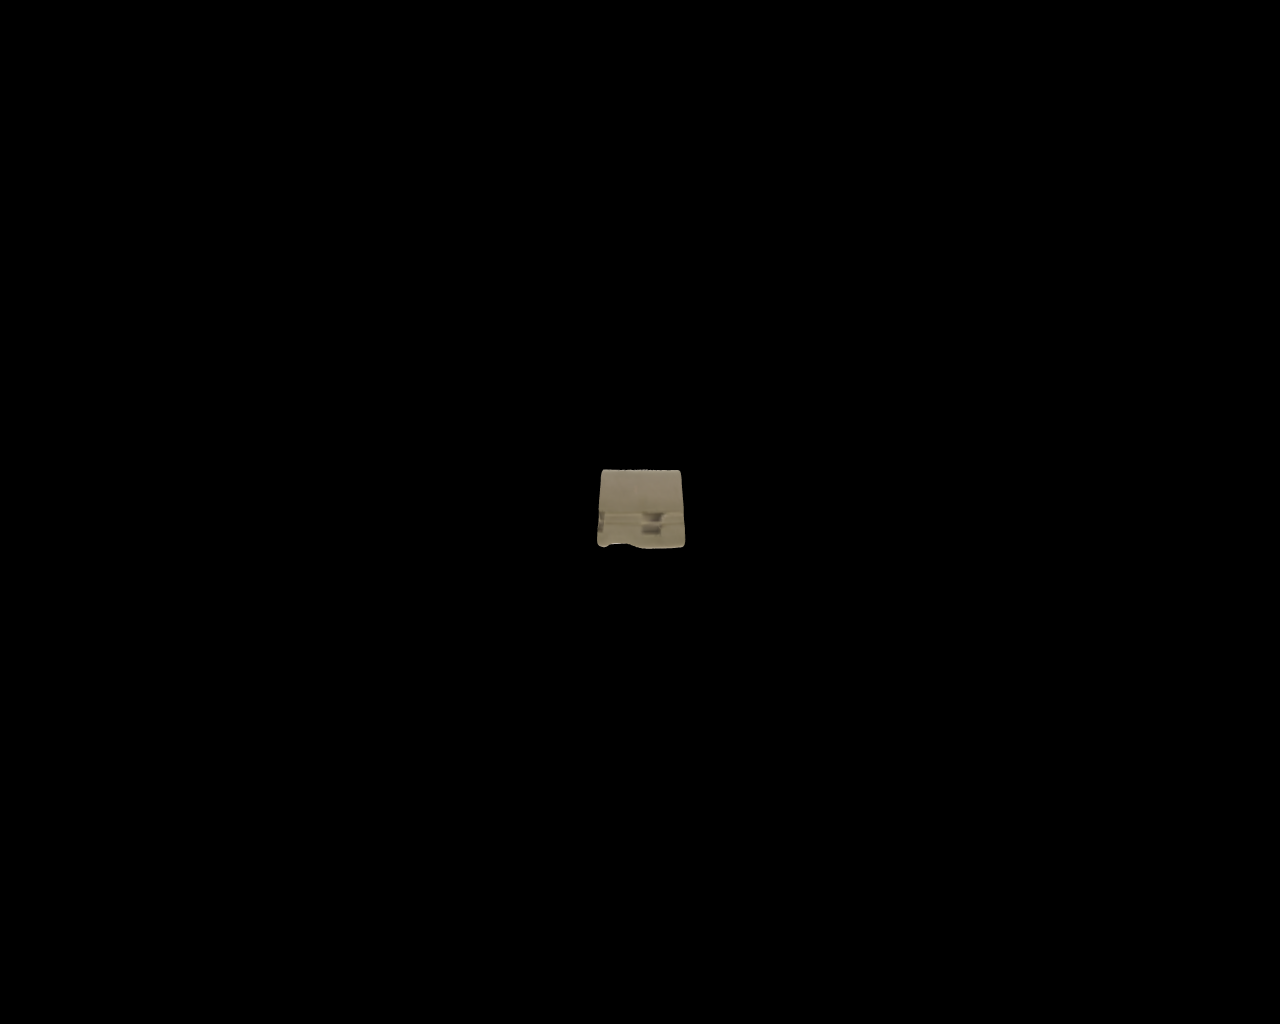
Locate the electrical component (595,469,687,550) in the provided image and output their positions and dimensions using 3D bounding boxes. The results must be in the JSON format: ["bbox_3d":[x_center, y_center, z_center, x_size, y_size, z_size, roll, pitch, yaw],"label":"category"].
[{"bbox_3d":[0.001,-0.003,0.650,0.055,0.047,0.055,0,2,0],"label":"electrical component"}]
